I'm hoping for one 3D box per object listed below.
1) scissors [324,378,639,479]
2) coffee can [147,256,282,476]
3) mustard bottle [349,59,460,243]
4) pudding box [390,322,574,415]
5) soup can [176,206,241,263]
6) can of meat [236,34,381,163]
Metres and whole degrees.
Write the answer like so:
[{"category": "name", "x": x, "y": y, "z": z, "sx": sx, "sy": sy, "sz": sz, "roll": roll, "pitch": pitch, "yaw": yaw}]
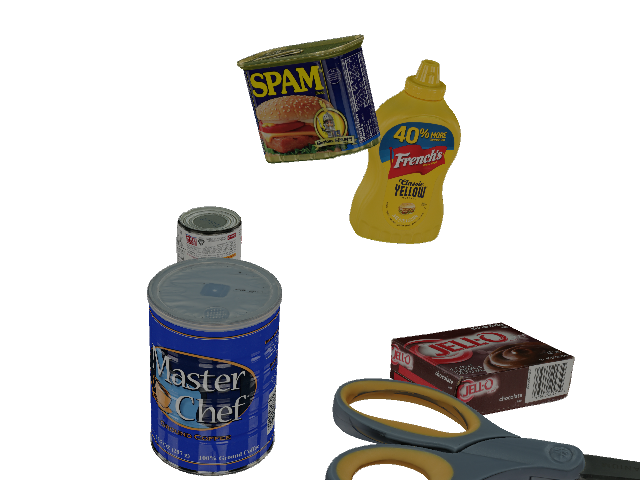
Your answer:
[{"category": "scissors", "x": 0.090, "y": 0.105, "z": 0.458, "sx": 0.202, "sy": 0.016, "sz": 0.096, "roll": 15, "pitch": 33, "yaw": 24}, {"category": "coffee can", "x": -0.084, "y": 0.098, "z": 0.843, "sx": 0.103, "sy": 0.140, "sz": 0.103, "roll": 3, "pitch": 27, "yaw": -2}, {"category": "mustard bottle", "x": 0.093, "y": -0.092, "z": 1.097, "sx": 0.096, "sy": 0.192, "sz": 0.058, "roll": 4, "pitch": 26, "yaw": -13}, {"category": "pudding box", "x": 0.123, "y": 0.098, "z": 0.826, "sx": 0.113, "sy": 0.039, "sz": 0.090, "roll": -3, "pitch": 16, "yaw": -30}, {"category": "soup can", "x": -0.118, "y": 0.023, "z": 1.129, "sx": 0.068, "sy": 0.102, "sz": 0.068, "roll": 2, "pitch": 25, "yaw": -1}, {"category": "can of meat", "x": -0.007, "y": -0.109, "z": 0.835, "sx": 0.102, "sy": 0.084, "sz": 0.057, "roll": -1, "pitch": 21, "yaw": 36}]
